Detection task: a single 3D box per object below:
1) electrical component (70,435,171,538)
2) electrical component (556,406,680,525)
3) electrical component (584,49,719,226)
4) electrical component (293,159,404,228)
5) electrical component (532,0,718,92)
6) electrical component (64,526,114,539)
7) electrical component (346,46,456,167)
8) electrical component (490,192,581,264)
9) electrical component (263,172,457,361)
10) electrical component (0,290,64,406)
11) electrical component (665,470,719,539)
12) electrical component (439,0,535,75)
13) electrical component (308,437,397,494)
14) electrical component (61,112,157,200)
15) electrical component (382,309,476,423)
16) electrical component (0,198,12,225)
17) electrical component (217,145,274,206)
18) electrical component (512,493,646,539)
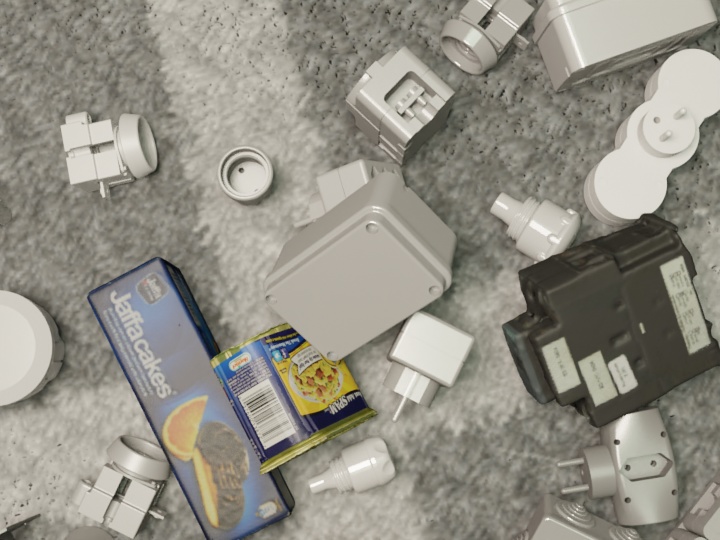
[{"bbox_3d":[-0.163,0.150,0.758,0.066,0.048,0.055,26,92,2],"label":"electrical component"},{"bbox_3d":[0.179,0.141,0.761,0.079,0.043,0.077,-9,84,-1],"label":"electrical component"},{"bbox_3d":[0.217,-0.097,0.771,0.052,0.073,0.138,33,85,3],"label":"electrical component"},{"bbox_3d":[-0.011,-0.043,0.772,0.077,0.066,0.047,-19,84,25],"label":"electrical component"},{"bbox_3d":[0.188,-0.179,0.777,0.113,0.078,0.057,-20,87,-2],"label":"electrical component"},{"bbox_3d":[-0.195,0.203,0.742,0.044,0.065,0.044,0,84,0],"label":"electrical component"},{"bbox_3d":[0.027,-0.117,0.764,0.056,0.089,0.050,44,86,4],"label":"electrical component"},{"bbox_3d":[0.125,-0.033,0.779,0.062,0.048,0.048,33,85,11],"label":"electrical component"},{"bbox_3d":[0.000,0.000,0.714,0.113,0.057,0.078,-34,111,32],"label":"electrical component"},{"bbox_3d":[-0.253,0.056,0.764,0.080,0.051,0.080,0,84,0],"label":"electrical component"},{"bbox_3d":[0.280,0.189,0.747,0.089,0.061,0.150,40,85,4],"label":"electrical component"},{"bbox_3d":[0.091,-0.178,0.793,0.066,0.048,0.055,39,78,4],"label":"electrical component"},{"bbox_3d":[-0.007,0.143,0.765,0.061,0.035,0.035,-21,85,0],"label":"electrical component"},{"bbox_3d":[-0.181,-0.086,0.782,0.055,0.048,0.066,-12,84,6],"label":"electrical component"},{"bbox_3d":[0.040,0.071,0.747,0.047,0.083,0.075,27,85,2],"label":"electrical component"},{"bbox_3d":[-0.303,-0.062,0.773,0.050,0.055,0.089,-38,86,-4],"label":"electrical component"},{"bbox_3d":[-0.081,-0.066,0.780,0.040,0.046,0.040,0,84,0],"label":"electrical component"},{"bbox_3d":[0.147,0.213,0.739,0.100,0.048,0.099,25,105,2],"label":"electrical component"}]
